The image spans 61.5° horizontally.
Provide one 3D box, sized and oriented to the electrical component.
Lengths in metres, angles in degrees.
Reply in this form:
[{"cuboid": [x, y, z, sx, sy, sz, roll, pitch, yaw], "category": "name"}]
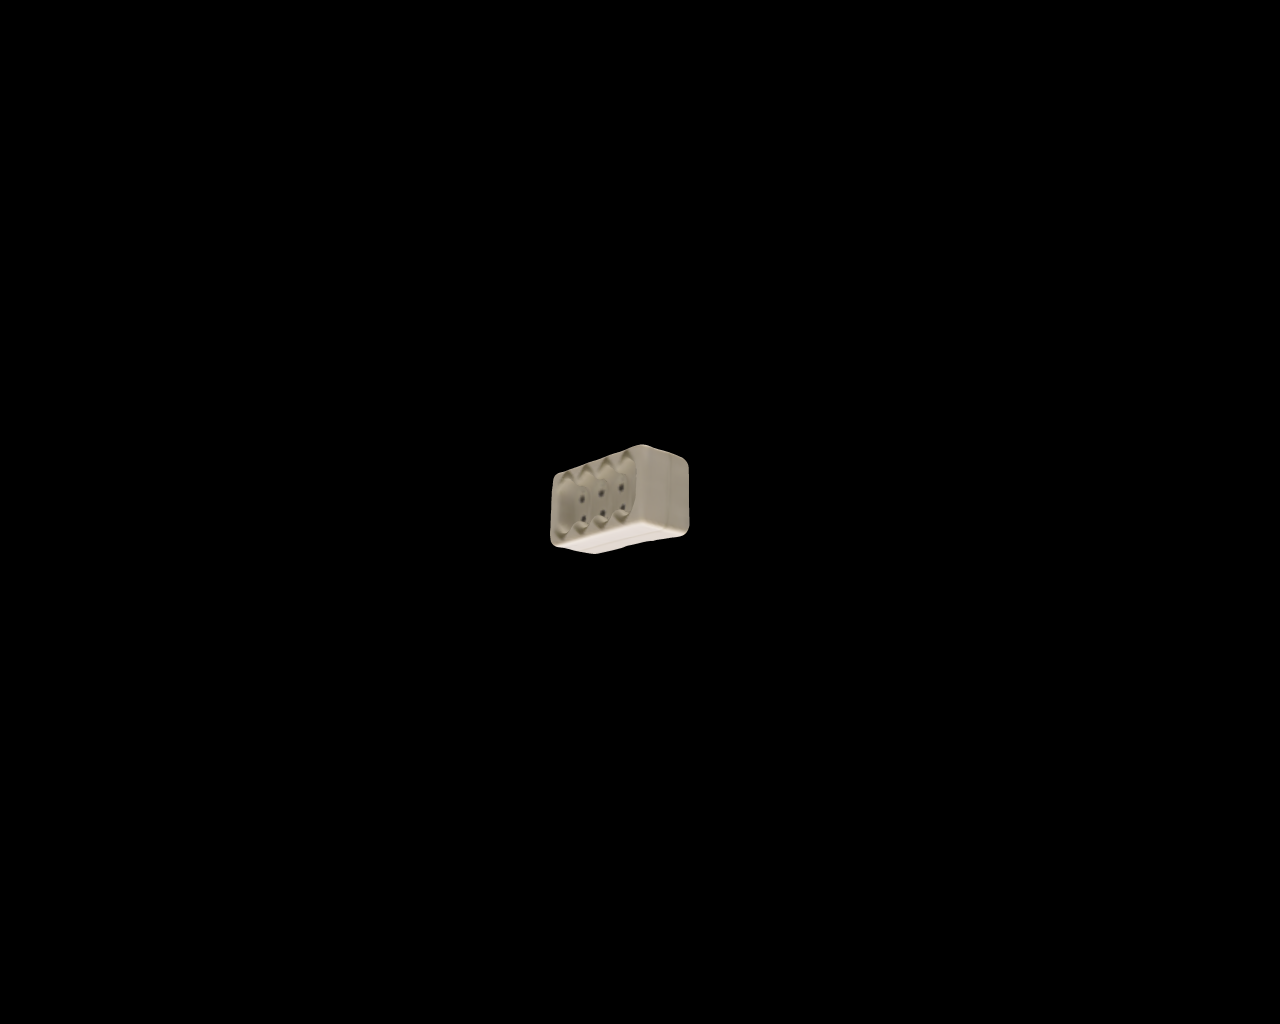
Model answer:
[{"cuboid": [0.001, -0.003, 0.650, 0.076, 0.047, 0.083, 14, -20, -42], "category": "electrical component"}]
